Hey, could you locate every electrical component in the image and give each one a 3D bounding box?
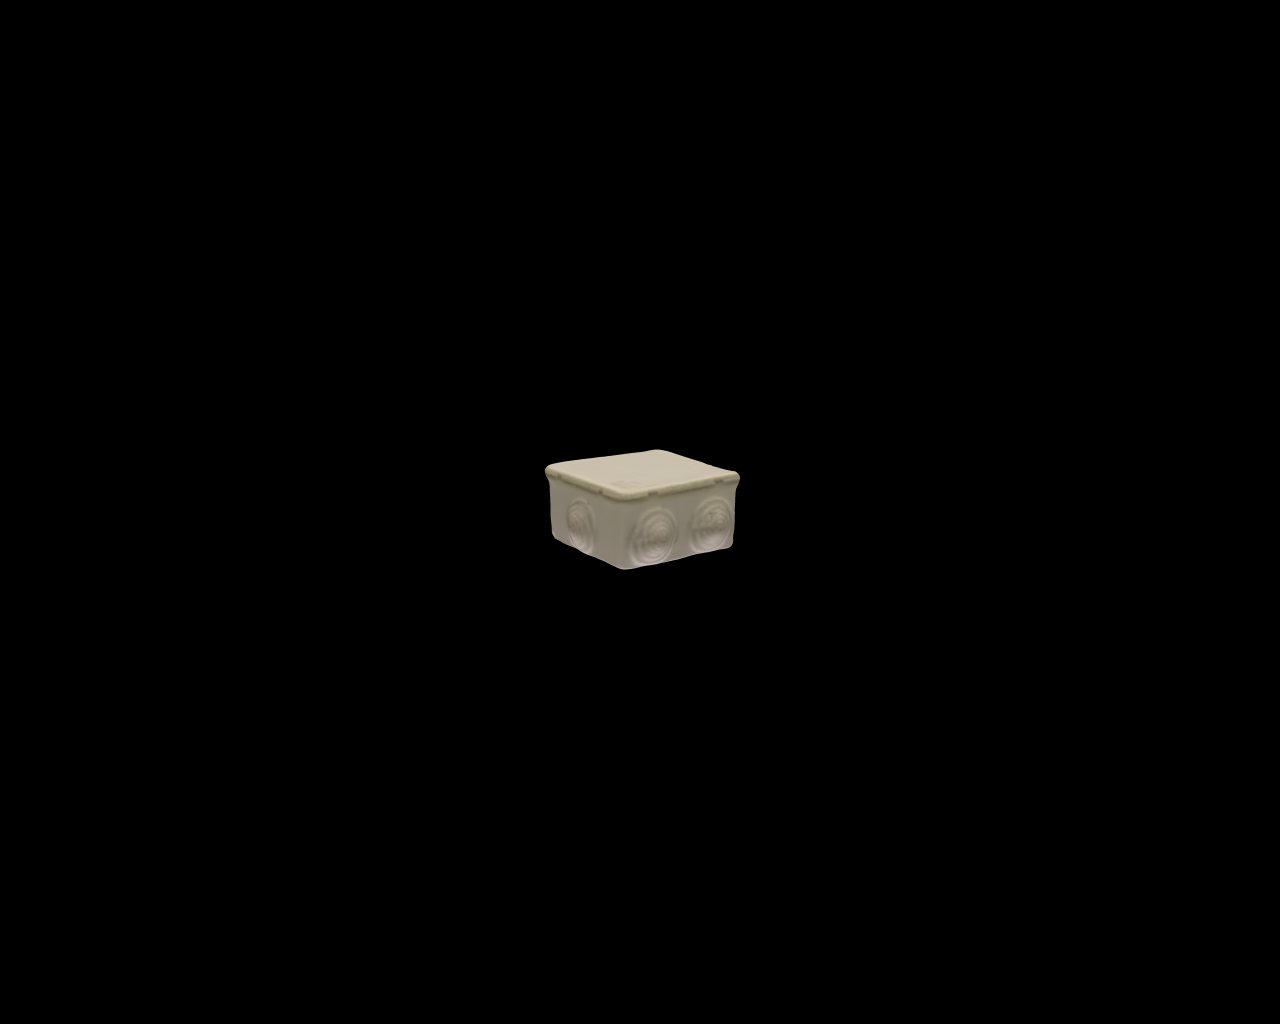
[{"bbox_3d":[0.001,-0.003,0.650,0.100,0.048,0.100,-10,18,-33],"label":"electrical component"}]
